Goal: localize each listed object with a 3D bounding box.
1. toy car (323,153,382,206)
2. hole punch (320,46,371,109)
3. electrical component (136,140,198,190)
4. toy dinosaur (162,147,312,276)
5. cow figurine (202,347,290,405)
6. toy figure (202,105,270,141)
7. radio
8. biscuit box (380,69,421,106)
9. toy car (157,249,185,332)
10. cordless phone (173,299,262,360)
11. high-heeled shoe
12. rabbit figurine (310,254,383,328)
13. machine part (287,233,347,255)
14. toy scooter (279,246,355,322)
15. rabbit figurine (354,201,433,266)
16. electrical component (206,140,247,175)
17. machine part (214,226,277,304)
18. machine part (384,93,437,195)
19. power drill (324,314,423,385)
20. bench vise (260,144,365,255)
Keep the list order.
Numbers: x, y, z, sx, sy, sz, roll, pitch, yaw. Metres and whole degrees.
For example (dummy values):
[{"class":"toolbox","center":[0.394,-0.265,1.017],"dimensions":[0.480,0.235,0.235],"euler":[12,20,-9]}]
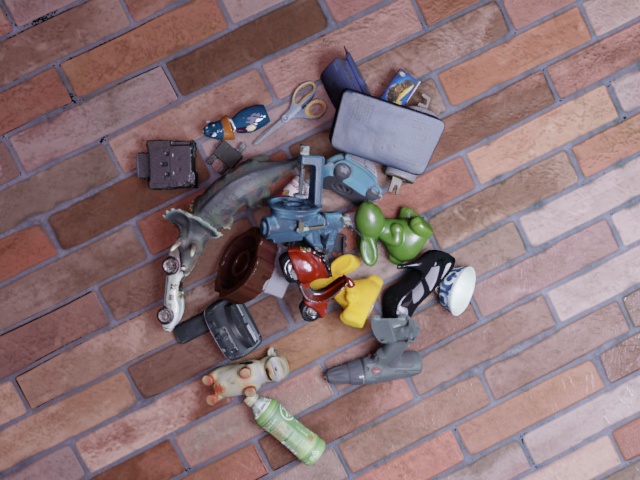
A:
[{"class":"toy car","center":[0.077,-0.153,1.244],"dimensions":[0.161,0.109,0.103],"euler":[28,71,-13]},{"class":"hole punch","center":[0.058,-0.356,1.229],"dimensions":[0.092,0.116,0.142],"euler":[-24,94,6]},{"class":"electrical component","center":[-0.351,-0.171,1.236],"dimensions":[0.134,0.058,0.114],"euler":[-4,91,-4]},{"class":"toy dinosaur","center":[-0.186,-0.101,1.183],"dimensions":[0.405,0.192,0.131],"euler":[-41,96,0]},{"class":"cow figurine","center":[-0.161,0.313,1.250],"dimensions":[0.195,0.127,0.085],"euler":[-16,93,11]},{"class":"toy figure","center":[-0.193,-0.265,1.239],"dimensions":[0.154,0.064,0.057],"euler":[-21,118,-2]},{"class":"radio","center":[0.139,-0.233,1.166],"dimensions":[0.230,0.073,0.131],"euler":[17,107,-5]},{"class":"biscuit box","center":[0.151,-0.297,1.259],"dimensions":[0.059,0.063,0.202],"euler":[34,90,-3]},{"class":"toy car","center":[-0.336,0.112,1.241],"dimensions":[0.056,0.073,0.201],"euler":[6,92,-3]},{"class":"cordless phone","center":[-0.245,0.225,1.261],"dimensions":[0.184,0.089,0.146],"euler":[-27,95,9]},{"class":"high-heeled shoe","center":[0.232,0.134,1.269],"dimensions":[0.145,0.086,0.248],"euler":[-4,121,-16]},{"class":"rabbit figurine","center":[0.049,0.110,1.250],"dimensions":[0.173,0.122,0.162],"euler":[20,93,15]},{"class":"machine part","center":[-0.003,-0.004,1.276],"dimensions":[0.139,0.039,0.084],"euler":[15,86,-3]},{"class":"toy scooter","center":[-0.002,0.083,1.168],"dimensions":[0.135,0.075,0.183],"euler":[-22,112,3]},{"class":"rabbit figurine","center":[0.145,-0.023,1.247],"dimensions":[0.170,0.121,0.159],"euler":[27,112,-20]},{"class":"electrical component","center":[-0.218,-0.201,1.260],"dimensions":[0.063,0.021,0.094],"euler":[42,90,-4]},{"class":"machine part","center":[-0.165,0.059,1.201],"dimensions":[0.056,0.180,0.179],"euler":[31,90,-31]},{"class":"machine part","center":[0.212,-0.222,1.260],"dimensions":[0.079,0.079,0.243],"euler":[19,90,-4]},{"class":"power drill","center":[0.134,0.263,1.233],"dimensions":[0.232,0.086,0.207],"euler":[0,129,-11]},{"class":"bench vise","center":[-0.021,-0.085,1.168],"dimensions":[0.224,0.129,0.240],"euler":[-1,109,-19]}]
